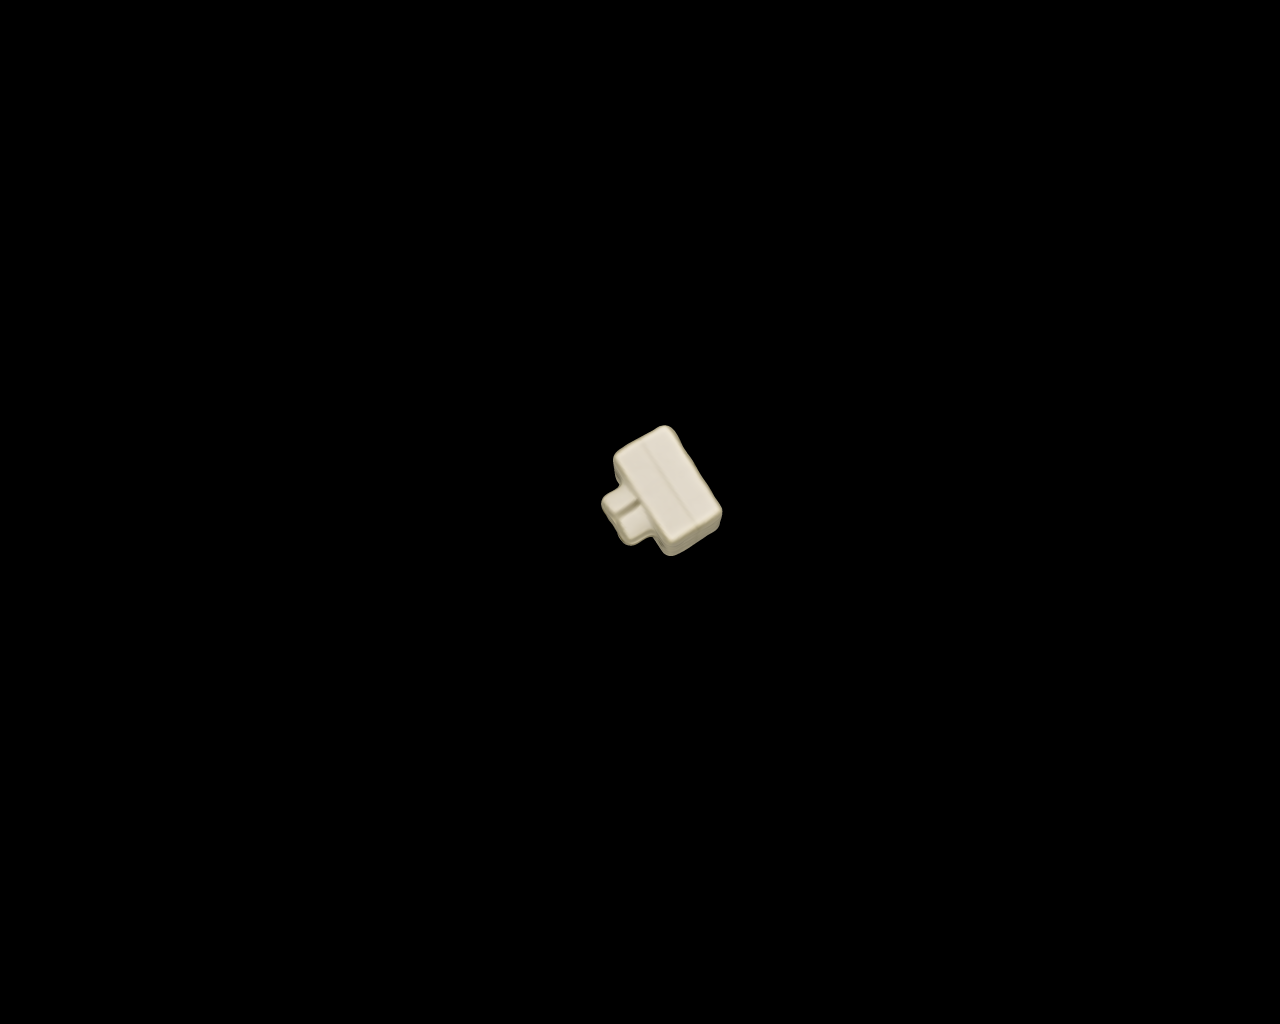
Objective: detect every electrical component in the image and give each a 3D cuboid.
[{"bbox_3d":[0.001,-0.003,0.650,0.077,0.066,0.047,-31,-11,-7],"label":"electrical component"}]
